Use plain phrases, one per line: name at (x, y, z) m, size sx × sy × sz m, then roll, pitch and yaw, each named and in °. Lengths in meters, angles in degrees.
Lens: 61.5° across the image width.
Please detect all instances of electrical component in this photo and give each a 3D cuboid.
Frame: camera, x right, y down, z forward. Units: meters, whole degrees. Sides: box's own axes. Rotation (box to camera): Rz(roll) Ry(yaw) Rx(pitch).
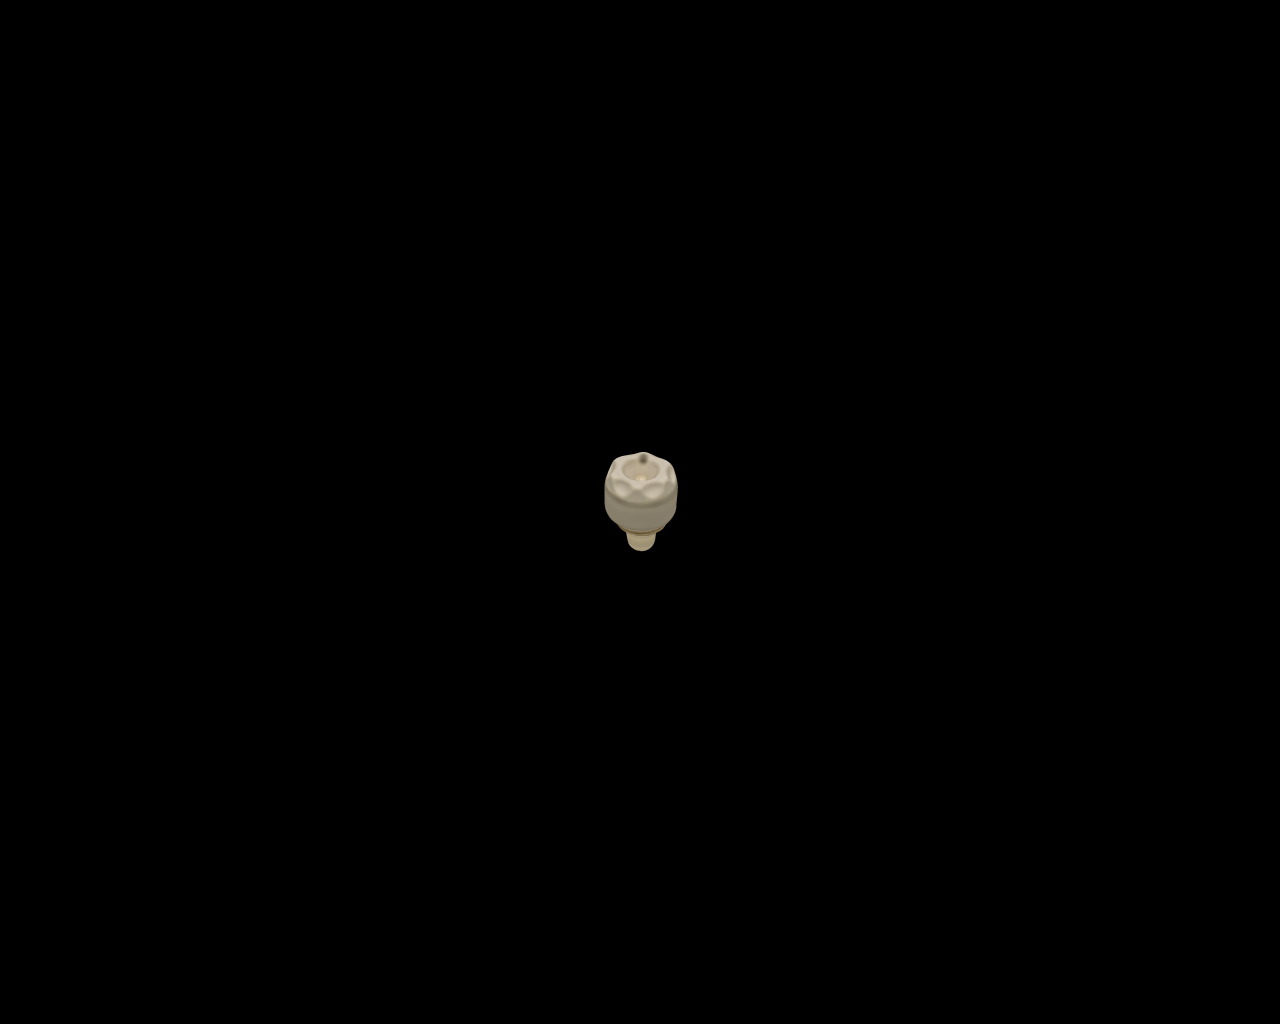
electrical component at (0.001, -0.003, 0.650) m, size 0.043 × 0.062 × 0.043 m, roll 0°, pitch 39°, yaw 0°
